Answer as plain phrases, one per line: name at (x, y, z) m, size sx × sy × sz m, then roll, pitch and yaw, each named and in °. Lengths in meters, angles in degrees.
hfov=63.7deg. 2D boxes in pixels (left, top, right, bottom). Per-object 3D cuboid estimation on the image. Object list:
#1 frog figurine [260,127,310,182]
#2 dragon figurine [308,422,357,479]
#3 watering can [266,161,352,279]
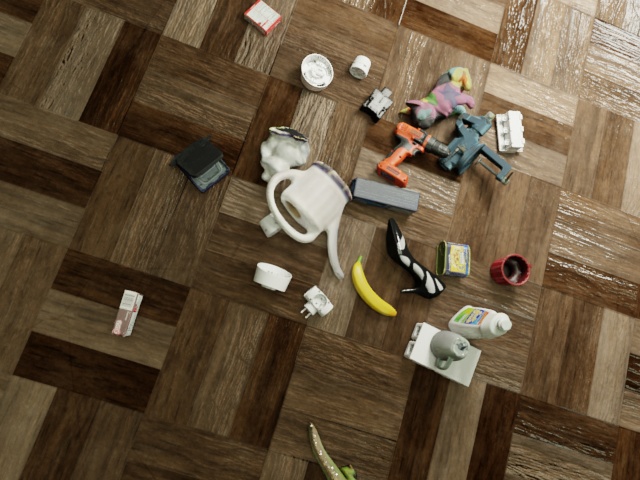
frog figurine at (-0.106, -0.238, 1.476) m, size 0.137 × 0.125 × 0.157 m, roll 11°, pitch 114°, yaw -18°
dragon figurine at (0.071, 0.661, 1.248) m, size 0.123 × 0.241 × 0.411 m, roll -28°, pitch 88°, yaw -9°
watering can at (0.004, -0.073, 1.455) m, size 0.227 × 0.104 × 0.345 m, roll -47°, pitch 104°, yaw -17°
